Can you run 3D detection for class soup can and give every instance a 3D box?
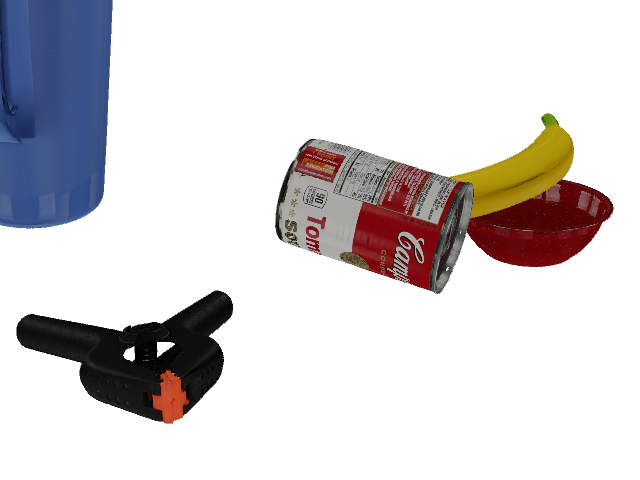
[{"bbox_3d":[0.032,-0.016,0.635,0.102,0.068,0.068,18,5,16],"label":"soup can"}]

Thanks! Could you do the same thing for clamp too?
[{"bbox_3d":[-0.113,0.075,0.745,0.164,0.036,0.210,-10,14,-23],"label":"clamp"}]

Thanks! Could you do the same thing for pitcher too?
[{"bbox_3d":[-0.215,-0.131,0.773,0.145,0.243,0.148,27,34,37],"label":"pitcher"}]

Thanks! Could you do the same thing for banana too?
[{"bbox_3d":[0.138,-0.049,0.854,0.197,0.037,0.070,-25,28,-26],"label":"banana"}]

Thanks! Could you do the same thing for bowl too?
[{"bbox_3d":[0.212,-0.016,1.084,0.162,0.055,0.162,-1,23,0],"label":"bowl"}]
